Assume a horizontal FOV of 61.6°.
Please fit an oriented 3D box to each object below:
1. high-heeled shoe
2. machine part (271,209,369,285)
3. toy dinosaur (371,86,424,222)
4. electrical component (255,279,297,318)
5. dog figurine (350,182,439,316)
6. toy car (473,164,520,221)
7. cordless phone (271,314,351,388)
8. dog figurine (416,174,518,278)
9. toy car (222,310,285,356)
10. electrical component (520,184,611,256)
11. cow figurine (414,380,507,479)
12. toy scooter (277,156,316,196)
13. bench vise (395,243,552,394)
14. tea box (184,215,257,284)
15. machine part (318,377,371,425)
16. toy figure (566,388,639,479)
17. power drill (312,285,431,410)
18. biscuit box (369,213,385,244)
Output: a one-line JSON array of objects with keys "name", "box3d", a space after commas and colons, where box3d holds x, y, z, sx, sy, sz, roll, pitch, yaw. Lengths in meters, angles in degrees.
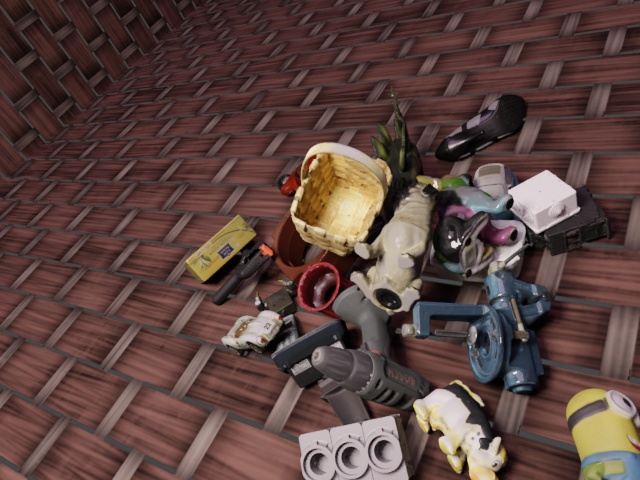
[{"name": "high-heeled shoe", "box3d": [0.383, -0.262, 1.280, 0.249, 0.086, 0.145, -33, 4, -34]}, {"name": "machine part", "box3d": [-0.002, -0.003, 1.145, 0.201, 0.087, 0.201, -54, 38, 6]}, {"name": "toy dinosaur", "box3d": [0.176, -0.154, 1.162, 0.105, 0.198, 0.472, -12, 43, 15]}, {"name": "electrical component", "box3d": [-0.091, 0.128, 1.130, 0.102, 0.045, 0.078, -28, 32, 0]}, {"name": "dog figurine", "box3d": [0.148, 0.013, 0.910, 0.121, 0.172, 0.190, 23, 47, 19]}, {"name": "toy car", "box3d": [0.350, -0.099, 1.073, 0.109, 0.102, 0.162, -5, 47, 25]}, {"name": "cordless phone", "box3d": [-0.022, 0.178, 1.023, 0.147, 0.088, 0.184, -29, 20, 0]}, {"name": "dog figurine", "box3d": [0.239, -0.044, 0.981, 0.191, 0.108, 0.219, -38, 35, -12]}, {"name": "toy car", "box3d": [-0.132, 0.179, 1.040, 0.073, 0.056, 0.202, -51, 13, -29]}, {"name": "electrical component", "box3d": [0.442, -0.036, 0.985, 0.134, 0.058, 0.115, -18, 38, 12]}, {"name": "cow figurine", "box3d": [0.217, 0.280, 0.772, 0.098, 0.068, 0.168, -30, 40, -11]}, {"name": "toy scooter", "box3d": [-0.015, -0.164, 1.382, 0.184, 0.075, 0.135, -38, 39, -6]}, {"name": "bench vise", "box3d": [0.245, 0.124, 0.840, 0.241, 0.128, 0.223, 4, 69, -7]}, {"name": "tea box", "box3d": [-0.241, 0.023, 1.287, 0.169, 0.068, 0.098, -45, 6, -16]}, {"name": "machine part", "box3d": [0.048, 0.271, 0.902, 0.084, 0.039, 0.139, -25, 37, -3]}, {"name": "toy figure", "box3d": [0.366, 0.273, 0.678, 0.089, 0.082, 0.180, -6, 46, 22]}, {"name": "power drill", "box3d": [0.073, 0.165, 0.860, 0.086, 0.232, 0.207, -49, 25, 18]}, {"name": "biscuit box", "box3d": [0.080, -0.074, 1.238, 0.063, 0.059, 0.203, -31, 39, -3]}]
